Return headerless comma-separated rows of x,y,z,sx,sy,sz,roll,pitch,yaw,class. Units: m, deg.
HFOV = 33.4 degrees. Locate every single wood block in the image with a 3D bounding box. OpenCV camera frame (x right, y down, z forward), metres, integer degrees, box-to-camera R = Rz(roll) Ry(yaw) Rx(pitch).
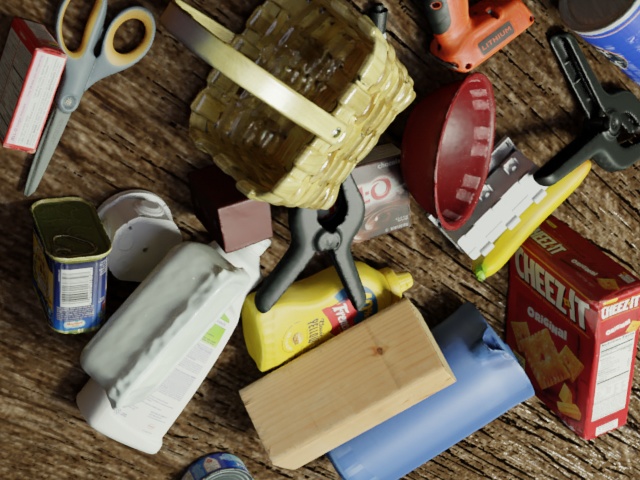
0.031,0.157,1.147,0.206,0.091,0.090,-30,159,6,wood block

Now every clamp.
0.308,-0.138,1.179,0.209,0.036,0.164,0,94,-42,clamp
-0.007,0.001,1.054,0.120,0.039,0.171,-11,115,-26,clamp

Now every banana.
0.232,-0.019,1.208,0.197,0.070,0.037,-47,107,-15,banana

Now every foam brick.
-0.085,-0.033,1.011,0.051,0.078,0.053,-20,127,-20,foam brick

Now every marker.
0.054,-0.172,1.040,0.020,0.020,0.121,-14,125,-22,marker

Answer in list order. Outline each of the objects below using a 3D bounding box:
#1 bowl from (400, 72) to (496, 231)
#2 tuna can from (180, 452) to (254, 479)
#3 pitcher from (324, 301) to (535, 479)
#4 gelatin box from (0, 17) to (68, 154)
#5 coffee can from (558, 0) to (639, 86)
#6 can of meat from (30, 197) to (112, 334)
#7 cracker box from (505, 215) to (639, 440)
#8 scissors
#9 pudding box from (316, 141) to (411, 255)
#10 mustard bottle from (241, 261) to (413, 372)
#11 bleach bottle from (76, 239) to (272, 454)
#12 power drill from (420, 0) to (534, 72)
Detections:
0.125,-0.093,1.079,0.161,0.055,0.162,-37,133,-54,bowl
-0.120,0.286,1.225,0.086,0.034,0.086,-14,125,-22,tuna can
0.118,0.194,1.251,0.243,0.145,0.149,-34,118,-2,pitcher
-0.239,-0.125,0.866,0.030,0.073,0.089,10,114,-35,gelatin box
0.329,-0.229,1.105,0.140,0.103,0.103,26,104,-39,coffee can
-0.224,0.023,0.953,0.057,0.102,0.084,-6,124,-24,can of meat
0.292,0.105,1.258,0.072,0.164,0.214,-20,127,-21,cracker box
-0.199,-0.128,0.926,0.096,0.016,0.202,-1,120,-29,scissors
0.037,-0.044,1.098,0.113,0.039,0.090,-18,126,-20,pudding box
0.013,0.071,1.146,0.191,0.058,0.096,-19,133,-19,mustard bottle
-0.132,0.093,1.076,0.251,0.068,0.102,-51,130,5,bleach bottle
0.140,-0.268,1.005,0.184,0.057,0.187,-36,129,-8,power drill
